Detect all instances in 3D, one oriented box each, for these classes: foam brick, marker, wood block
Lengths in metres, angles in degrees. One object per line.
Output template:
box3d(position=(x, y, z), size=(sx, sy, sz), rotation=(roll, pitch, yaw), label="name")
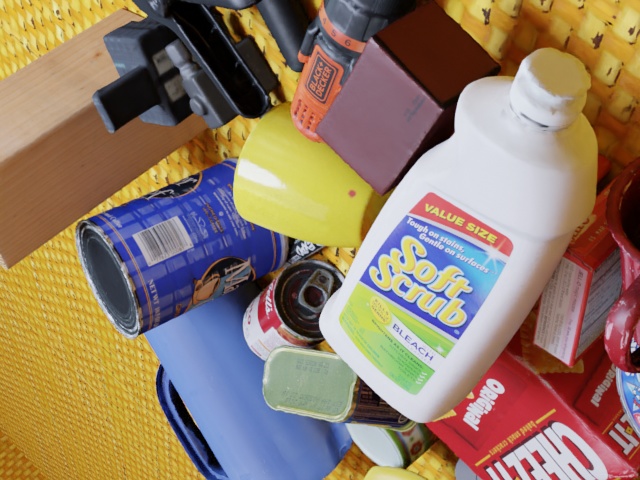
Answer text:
box3d(position=(0.044, -0.071, 0.543), size=(0.053, 0.051, 0.078), rotation=(47, 143, 8), label="foam brick")
box3d(position=(-0.006, 0.001, 0.852), size=(0.020, 0.020, 0.121), rotation=(52, 153, -4), label="marker")
box3d(position=(-0.197, -0.084, 0.829), size=(0.090, 0.205, 0.091), rotation=(30, 147, 34), label="wood block")

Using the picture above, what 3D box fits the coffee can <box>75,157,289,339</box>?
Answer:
box3d(position=(-0.111, 0.005, 0.863), size=(0.103, 0.140, 0.103), rotation=(41, 145, 38), label="coffee can")

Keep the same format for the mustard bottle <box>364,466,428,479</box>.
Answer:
box3d(position=(0.104, 0.254, 0.923), size=(0.096, 0.058, 0.191), rotation=(23, 165, 33), label="mustard bottle")

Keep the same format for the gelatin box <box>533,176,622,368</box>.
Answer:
box3d(position=(0.150, 0.015, 0.575), size=(0.030, 0.073, 0.089), rotation=(33, 149, 30), label="gelatin box")

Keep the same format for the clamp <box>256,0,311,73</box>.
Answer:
box3d(position=(-0.071, -0.215, 0.661), size=(0.165, 0.036, 0.210), rotation=(33, 152, 30), label="clamp")

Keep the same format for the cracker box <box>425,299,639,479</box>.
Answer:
box3d(position=(0.112, 0.084, 0.720), size=(0.214, 0.072, 0.164), rotation=(45, 153, 9), label="cracker box")

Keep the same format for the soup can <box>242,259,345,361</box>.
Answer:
box3d(position=(-0.021, 0.063, 0.900), size=(0.068, 0.068, 0.102), rotation=(49, 154, 2), label="soup can")

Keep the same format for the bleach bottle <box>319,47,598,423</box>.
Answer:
box3d(position=(0.070, -0.003, 0.539), size=(0.103, 0.068, 0.251), rotation=(45, 148, 19), label="bleach bottle")

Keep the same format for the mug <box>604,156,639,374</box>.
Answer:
box3d(position=(0.176, 0.018, 0.498), size=(0.093, 0.117, 0.081), rotation=(32, 153, 39), label="mug")

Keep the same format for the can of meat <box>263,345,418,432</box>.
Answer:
box3d(position=(0.017, 0.116, 0.839), size=(0.102, 0.057, 0.083), rotation=(2, 171, 43), label="can of meat")

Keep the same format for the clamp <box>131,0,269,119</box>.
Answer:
box3d(position=(-0.089, -0.164, 0.679), size=(0.171, 0.039, 0.120), rotation=(44, 151, 12), label="clamp")

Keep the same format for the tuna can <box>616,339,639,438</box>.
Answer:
box3d(position=(0.201, 0.074, 0.559), size=(0.086, 0.086, 0.034), rotation=(49, 152, 2), label="tuna can")

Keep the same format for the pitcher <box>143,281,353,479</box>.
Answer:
box3d(position=(-0.085, 0.123, 1.002), size=(0.243, 0.149, 0.145), rotation=(58, 167, -7), label="pitcher")

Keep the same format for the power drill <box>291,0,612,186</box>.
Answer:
box3d(position=(0.070, -0.076, 0.603), size=(0.188, 0.057, 0.185), rotation=(46, 150, 13), label="power drill")
